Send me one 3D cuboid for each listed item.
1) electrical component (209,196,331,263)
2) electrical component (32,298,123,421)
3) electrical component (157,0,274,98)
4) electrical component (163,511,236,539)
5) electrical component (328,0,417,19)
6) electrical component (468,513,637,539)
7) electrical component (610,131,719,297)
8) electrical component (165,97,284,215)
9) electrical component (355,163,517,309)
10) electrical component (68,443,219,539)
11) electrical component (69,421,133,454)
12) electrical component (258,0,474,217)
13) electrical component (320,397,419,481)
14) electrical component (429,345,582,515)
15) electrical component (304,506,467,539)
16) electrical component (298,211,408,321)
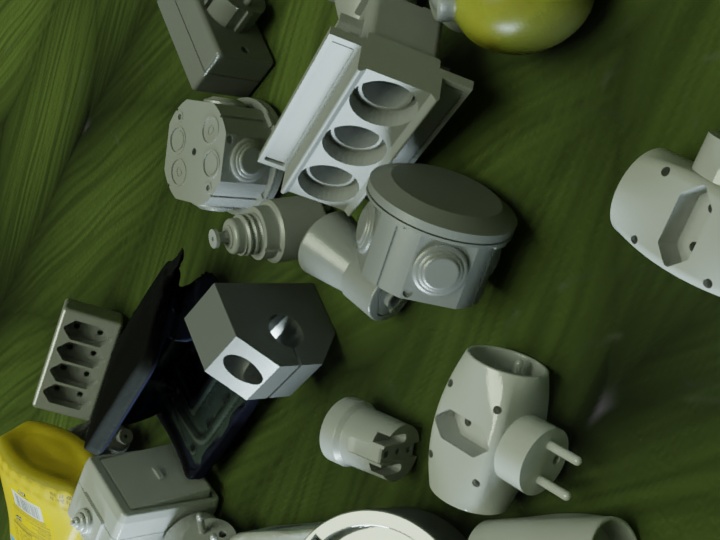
[{"bbox_3d":[-0.056,-0.024,0.670,0.040,0.078,0.040,24,118,56],"label":"electrical component"},{"bbox_3d":[-0.226,0.067,0.867,0.076,0.047,0.083,-138,66,-74],"label":"electrical component"},{"bbox_3d":[-0.089,-0.173,0.725,0.076,0.047,0.083,-44,59,37],"label":"electrical component"},{"bbox_3d":[-0.099,0.193,0.722,0.077,0.043,0.079,44,148,38],"label":"electrical component"},{"bbox_3d":[0.000,-0.178,0.633,0.079,0.043,0.077,3,92,47],"label":"electrical component"},{"bbox_3d":[0.096,0.161,0.525,0.077,0.043,0.079,-16,79,46],"label":"electrical component"},{"bbox_3d":[0.158,-0.034,0.460,0.077,0.043,0.079,38,117,40],"label":"electrical component"},{"bbox_3d":[-0.091,-0.077,0.723,0.080,0.051,0.080,-1,89,47],"label":"electrical component"},{"bbox_3d":[0.038,-0.020,0.565,0.080,0.080,0.051,41,124,39],"label":"electrical component"},{"bbox_3d":[-0.157,0.164,0.758,0.061,0.096,0.061,45,121,37],"label":"electrical component"},{"bbox_3d":[-0.205,0.137,0.851,0.078,0.040,0.040,-22,74,45],"label":"electrical component"},{"bbox_3d":[0.001,-0.091,0.593,0.121,0.079,0.063,130,154,-55],"label":"electrical component"},{"bbox_3d":[0.006,0.099,0.626,0.046,0.040,0.040,16,101,40],"label":"electrical component"},{"bbox_3d":[0.078,0.088,0.545,0.079,0.043,0.077,27,109,43],"label":"electrical component"},{"bbox_3d":[0.019,0.181,0.587,0.108,0.060,0.108,-2,86,24],"label":"electrical component"},{"bbox_3d":[0.000,0.000,0.633,0.065,0.044,0.044,40,118,35],"label":"electrical component"}]
